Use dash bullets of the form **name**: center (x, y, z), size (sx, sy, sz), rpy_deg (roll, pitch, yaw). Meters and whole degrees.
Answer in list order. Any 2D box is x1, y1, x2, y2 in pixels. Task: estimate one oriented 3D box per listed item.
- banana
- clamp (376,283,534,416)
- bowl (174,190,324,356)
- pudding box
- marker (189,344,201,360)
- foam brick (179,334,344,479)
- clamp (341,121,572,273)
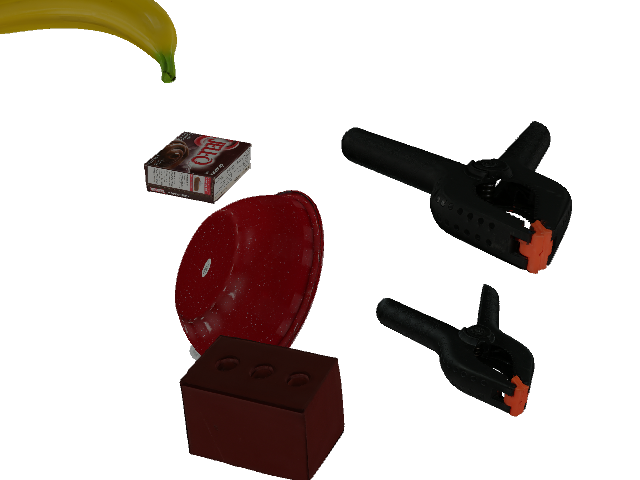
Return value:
- **banana**: center (-0.190, -0.176, 0.844), size (0.198, 0.069, 0.037), rpy_deg (15, -38, 18)
- **clamp**: center (0.139, 0.088, 0.929), size (0.120, 0.039, 0.172), rpy_deg (-17, 37, -24)
- **bowl**: center (-0.066, 0.028, 0.824), size (0.055, 0.162, 0.162), rpy_deg (22, -12, -30)
- **pudding box**: center (-0.143, -0.087, 1.255), size (0.090, 0.039, 0.113), rpy_deg (10, 31, 16)
- **marker**: center (-0.099, 0.077, 1.016), size (0.020, 0.020, 0.121), rpy_deg (0, 23, 10)
- **foam brick**: center (-0.032, 0.094, 0.603), size (0.078, 0.051, 0.053), rpy_deg (9, 29, 20)
- **clamp**: center (0.104, -0.038, 0.742), size (0.164, 0.036, 0.210), rpy_deg (-1, 27, -5)
